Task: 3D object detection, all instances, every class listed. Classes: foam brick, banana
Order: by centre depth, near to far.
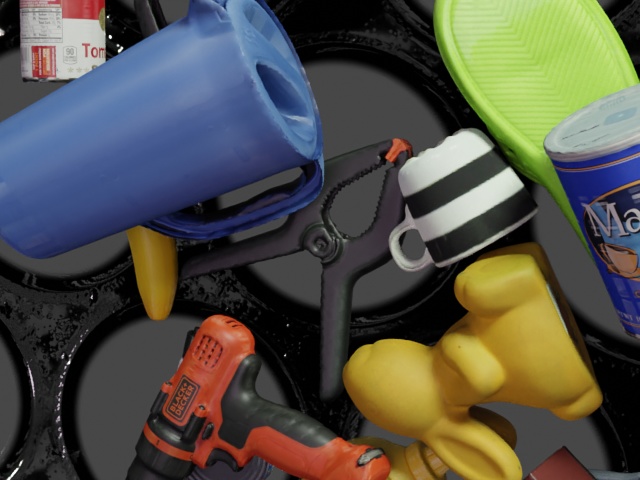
[{"bbox_3d":[0.167,0.201,0.789,0.051,0.052,0.078,46,132,20],"label":"foam brick"},{"bbox_3d":[-0.161,-0.031,0.880,0.070,0.037,0.198,-33,86,34],"label":"banana"}]

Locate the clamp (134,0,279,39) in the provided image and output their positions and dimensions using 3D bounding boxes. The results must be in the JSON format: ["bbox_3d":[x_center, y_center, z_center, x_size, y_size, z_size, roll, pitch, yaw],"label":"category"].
[{"bbox_3d":[-0.094,-0.113,0.847,0.120,0.039,0.171,8,104,20],"label":"clamp"}]

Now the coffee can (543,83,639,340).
[{"bbox_3d":[0.218,-0.020,0.689,0.103,0.102,0.140,-22,107,18],"label":"coffee can"}]

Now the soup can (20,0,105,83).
[{"bbox_3d":[-0.206,-0.177,0.854,0.068,0.068,0.102,3,99,16],"label":"soup can"}]

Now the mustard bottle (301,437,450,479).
[{"bbox_3d":[0.027,0.211,0.845,0.192,0.058,0.096,-34,82,18],"label":"mustard bottle"}]

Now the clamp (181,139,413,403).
[{"bbox_3d":[-0.005,0.001,0.837,0.164,0.036,0.210,33,103,10],"label":"clamp"}]

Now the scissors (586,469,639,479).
[{"bbox_3d":[0.227,0.162,0.768,0.096,0.016,0.202,29,124,29],"label":"scissors"}]

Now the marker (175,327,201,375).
[{"bbox_3d":[-0.117,0.129,0.897,0.020,0.020,0.121,21,102,12],"label":"marker"}]

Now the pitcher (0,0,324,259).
[{"bbox_3d":[-0.123,-0.068,0.784,0.243,0.144,0.149,-22,81,18],"label":"pitcher"}]

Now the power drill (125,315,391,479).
[{"bbox_3d":[-0.055,0.177,0.816,0.188,0.057,0.184,31,102,19],"label":"power drill"}]

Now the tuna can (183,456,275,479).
[{"bbox_3d":[-0.077,0.170,0.883,0.086,0.033,0.086,2,98,16],"label":"tuna can"}]
